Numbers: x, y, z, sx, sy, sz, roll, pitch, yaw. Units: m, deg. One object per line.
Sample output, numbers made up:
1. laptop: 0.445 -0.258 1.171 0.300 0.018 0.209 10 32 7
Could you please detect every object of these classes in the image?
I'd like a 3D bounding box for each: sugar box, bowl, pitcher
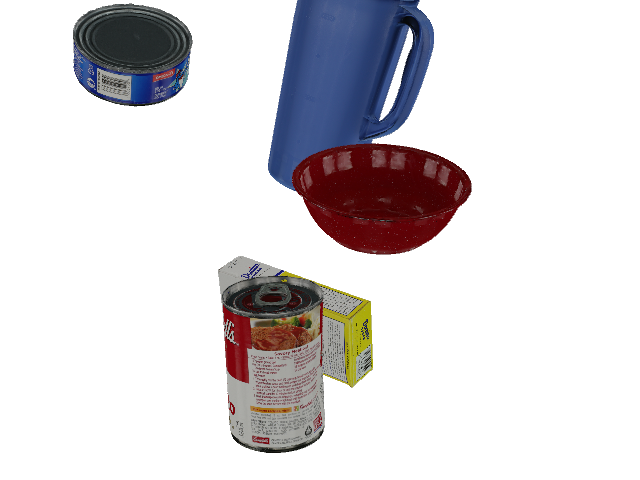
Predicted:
1. sugar box: -0.028 0.085 1.151 0.176 0.093 0.048 21 39 33
2. bowl: 0.054 -0.032 0.967 0.162 0.055 0.162 1 28 -1
3. pitcher: 0.025 -0.171 1.192 0.145 0.243 0.149 10 22 -11

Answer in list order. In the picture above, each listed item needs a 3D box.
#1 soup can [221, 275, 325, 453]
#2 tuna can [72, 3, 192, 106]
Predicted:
1. soup can: -0.030 0.083 0.722 0.068 0.102 0.068 -1 19 0
2. tuna can: -0.138 -0.136 0.784 0.086 0.034 0.086 6 43 -6
